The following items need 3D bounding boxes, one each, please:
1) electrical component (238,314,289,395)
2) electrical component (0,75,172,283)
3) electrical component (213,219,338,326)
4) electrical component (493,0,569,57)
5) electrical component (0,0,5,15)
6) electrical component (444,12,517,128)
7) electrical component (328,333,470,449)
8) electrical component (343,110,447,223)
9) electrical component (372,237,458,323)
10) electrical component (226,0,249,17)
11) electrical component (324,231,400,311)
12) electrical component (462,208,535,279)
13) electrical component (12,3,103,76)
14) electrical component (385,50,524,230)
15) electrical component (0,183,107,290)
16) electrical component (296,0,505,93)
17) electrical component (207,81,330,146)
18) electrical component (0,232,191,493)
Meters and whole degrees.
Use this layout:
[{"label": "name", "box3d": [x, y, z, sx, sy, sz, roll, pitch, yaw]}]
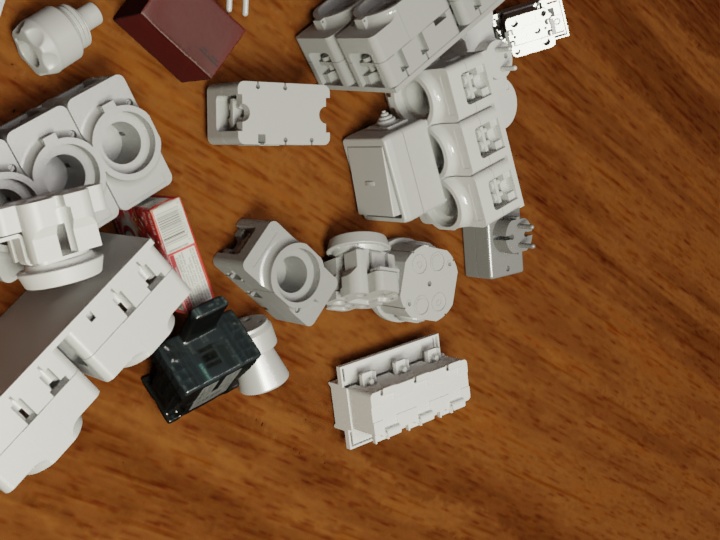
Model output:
[{"label": "electrical component", "box3d": [-0.089, 0.071, 0.905, 0.045, 0.045, 0.055, -30, 112, -33]}, {"label": "electrical component", "box3d": [-0.221, -0.068, 0.773, 0.150, 0.062, 0.089, -37, 116, -30]}, {"label": "electrical component", "box3d": [-0.068, 0.002, 0.907, 0.089, 0.056, 0.050, 44, 68, -33]}, {"label": "electrical component", "box3d": [0.163, -0.237, 1.055, 0.081, 0.063, 0.042, -16, 109, 7]}, {"label": "electrical component", "box3d": [-0.297, -0.177, 0.701, 0.105, 0.060, 0.186, 20, 82, -38]}, {"label": "electrical component", "box3d": [0.119, -0.199, 1.025, 0.052, 0.074, 0.138, -33, 114, -32]}, {"label": "electrical component", "box3d": [0.040, 0.113, 1.001, 0.121, 0.063, 0.078, -16, 104, -37]}, {"label": "electrical component", "box3d": [0.027, -0.094, 0.969, 0.061, 0.062, 0.096, -29, 112, -33]}, {"label": "electrical component", "box3d": [0.048, 0.011, 1.005, 0.080, 0.051, 0.080, -5, 98, -39]}, {"label": "electrical component", "box3d": [-0.095, -0.238, 0.847, 0.138, 0.052, 0.073, -3, 97, -54]}, {"label": "electrical component", "box3d": [0.000, 0.000, 0.954, 0.058, 0.078, 0.057, 8, 70, -39]}, {"label": "electrical component", "box3d": [0.144, -0.035, 1.060, 0.047, 0.076, 0.083, -12, 102, -37]}, {"label": "electrical component", "box3d": [-0.215, -0.172, 0.779, 0.062, 0.043, 0.043, -43, 119, -29]}, {"label": "electrical component", "box3d": [0.083, -0.118, 0.993, 0.062, 0.089, 0.150, -29, 112, -33]}, {"label": "electrical component", "box3d": [-0.204, -0.021, 0.714, 0.078, 0.058, 0.057, -20, 104, -36]}, {"label": "electrical component", "box3d": [0.045, -0.232, 0.936, 0.186, 0.105, 0.060, -43, 124, -25]}, {"label": "electrical component", "box3d": [-0.077, -0.128, 0.886, 0.089, 0.056, 0.050, -5, 98, -38]}, {"label": "electrical component", "box3d": [-0.216, 0.061, 0.762, 0.186, 0.105, 0.060, -50, 122, -23]}]
